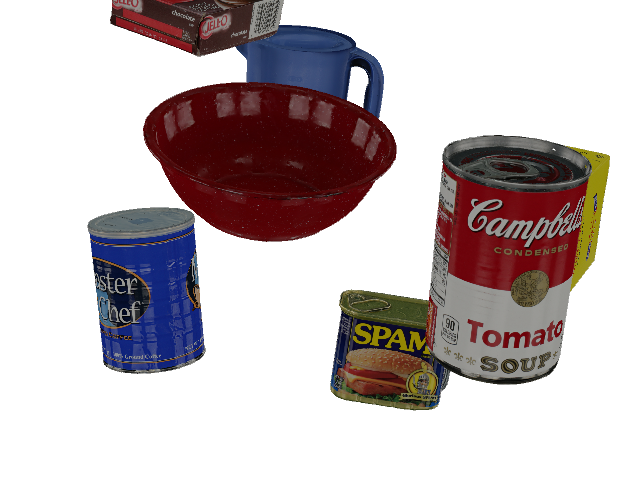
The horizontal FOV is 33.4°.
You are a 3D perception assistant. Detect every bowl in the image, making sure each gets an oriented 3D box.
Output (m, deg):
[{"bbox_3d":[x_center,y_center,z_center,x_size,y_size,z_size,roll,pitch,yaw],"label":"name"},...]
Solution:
[{"bbox_3d":[-0.034,-0.046,0.691,0.162,0.055,0.162,5,31,-3],"label":"bowl"}]

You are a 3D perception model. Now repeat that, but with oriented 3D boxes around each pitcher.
[{"bbox_3d":[-0.022,-0.137,1.324,0.144,0.243,0.149,-10,28,-30],"label":"pitcher"}]

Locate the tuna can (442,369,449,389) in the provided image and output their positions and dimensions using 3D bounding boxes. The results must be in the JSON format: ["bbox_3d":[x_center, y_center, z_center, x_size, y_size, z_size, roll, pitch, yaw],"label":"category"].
[{"bbox_3d":[0.124,0.133,1.248,0.034,0.086,0.086,-5,-2,24],"label":"tuna can"}]

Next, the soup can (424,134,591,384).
[{"bbox_3d":[0.087,0.008,0.509,0.068,0.102,0.068,3,24,-1],"label":"soup can"}]

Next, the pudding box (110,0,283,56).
[{"bbox_3d":[-0.096,-0.184,0.845,0.090,0.039,0.113,24,28,24],"label":"pudding box"}]

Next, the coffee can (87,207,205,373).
[{"bbox_3d":[-0.169,0.047,1.046,0.103,0.140,0.103,-3,14,1],"label":"coffee can"}]

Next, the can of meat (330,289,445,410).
[{"bbox_3d":[0.061,0.096,0.927,0.102,0.084,0.057,9,18,2],"label":"can of meat"}]

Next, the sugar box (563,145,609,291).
[{"bbox_3d":[0.161,0.001,0.765,0.048,0.093,0.176,12,26,23],"label":"sugar box"}]
